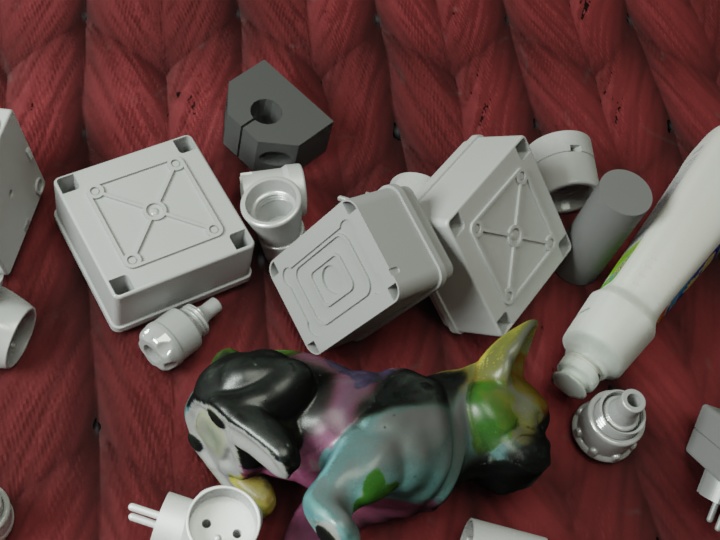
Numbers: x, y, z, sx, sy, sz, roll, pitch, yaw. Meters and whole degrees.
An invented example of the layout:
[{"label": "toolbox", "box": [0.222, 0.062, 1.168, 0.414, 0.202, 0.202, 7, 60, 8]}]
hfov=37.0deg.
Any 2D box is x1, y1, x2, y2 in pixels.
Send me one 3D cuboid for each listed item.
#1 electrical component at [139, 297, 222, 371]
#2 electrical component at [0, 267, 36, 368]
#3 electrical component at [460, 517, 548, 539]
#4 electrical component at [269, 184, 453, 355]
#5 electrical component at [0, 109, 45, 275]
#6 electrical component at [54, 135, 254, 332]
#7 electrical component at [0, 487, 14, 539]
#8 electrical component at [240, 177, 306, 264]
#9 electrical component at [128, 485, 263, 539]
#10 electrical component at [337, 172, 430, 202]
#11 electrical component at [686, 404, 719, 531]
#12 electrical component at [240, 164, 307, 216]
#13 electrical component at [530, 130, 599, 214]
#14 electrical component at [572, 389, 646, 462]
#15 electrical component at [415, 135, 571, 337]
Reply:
[{"label": "electrical component", "box": [-0.121, 0.040, 0.742, 0.035, 0.035, 0.061, 42, 57, 13]}, {"label": "electrical component", "box": [-0.254, 0.017, 0.701, 0.077, 0.079, 0.044, 21, 32, 0]}, {"label": "electrical component", "box": [0.106, 0.192, 0.695, 0.081, 0.043, 0.043, 15, 57, -3]}, {"label": "electrical component", "box": [0.000, 0.000, 0.737, 0.057, 0.113, 0.078, -19, 78, -43]}, {"label": "electrical component", "box": [-0.259, -0.054, 0.732, 0.048, 0.099, 0.099, 7, 57, 6]}, {"label": "electrical component", "box": [-0.147, -0.027, 0.764, 0.109, 0.056, 0.108, -23, 67, -23]}, {"label": "electrical component", "box": [-0.226, 0.142, 0.640, 0.035, 0.061, 0.035, 6, 58, -9]}, {"label": "electrical component", "box": [-0.058, -0.031, 0.780, 0.044, 0.065, 0.044, -4, 57, 6]}, {"label": "electrical component", "box": [-0.102, 0.158, 0.650, 0.079, 0.077, 0.043, 18, 58, -1]}, {"label": "electrical component", "box": [0.019, -0.036, 0.813, 0.079, 0.043, 0.077, 16, 57, -2]}, {"label": "electrical component", "box": [0.258, 0.143, 0.746, 0.047, 0.083, 0.075, 19, 95, -1]}, {"label": "electrical component", "box": [-0.066, -0.058, 0.811, 0.046, 0.040, 0.040, -7, 61, -10]}, {"label": "electrical component", "box": [0.164, -0.077, 0.865, 0.055, 0.055, 0.047, -2, 63, -14]}, {"label": "electrical component", "box": [0.180, 0.103, 0.753, 0.048, 0.062, 0.048, 5, 59, -9]}, {"label": "electrical component", "box": [0.091, -0.026, 0.783, 0.056, 0.108, 0.108, 5, 43, 46]}]
